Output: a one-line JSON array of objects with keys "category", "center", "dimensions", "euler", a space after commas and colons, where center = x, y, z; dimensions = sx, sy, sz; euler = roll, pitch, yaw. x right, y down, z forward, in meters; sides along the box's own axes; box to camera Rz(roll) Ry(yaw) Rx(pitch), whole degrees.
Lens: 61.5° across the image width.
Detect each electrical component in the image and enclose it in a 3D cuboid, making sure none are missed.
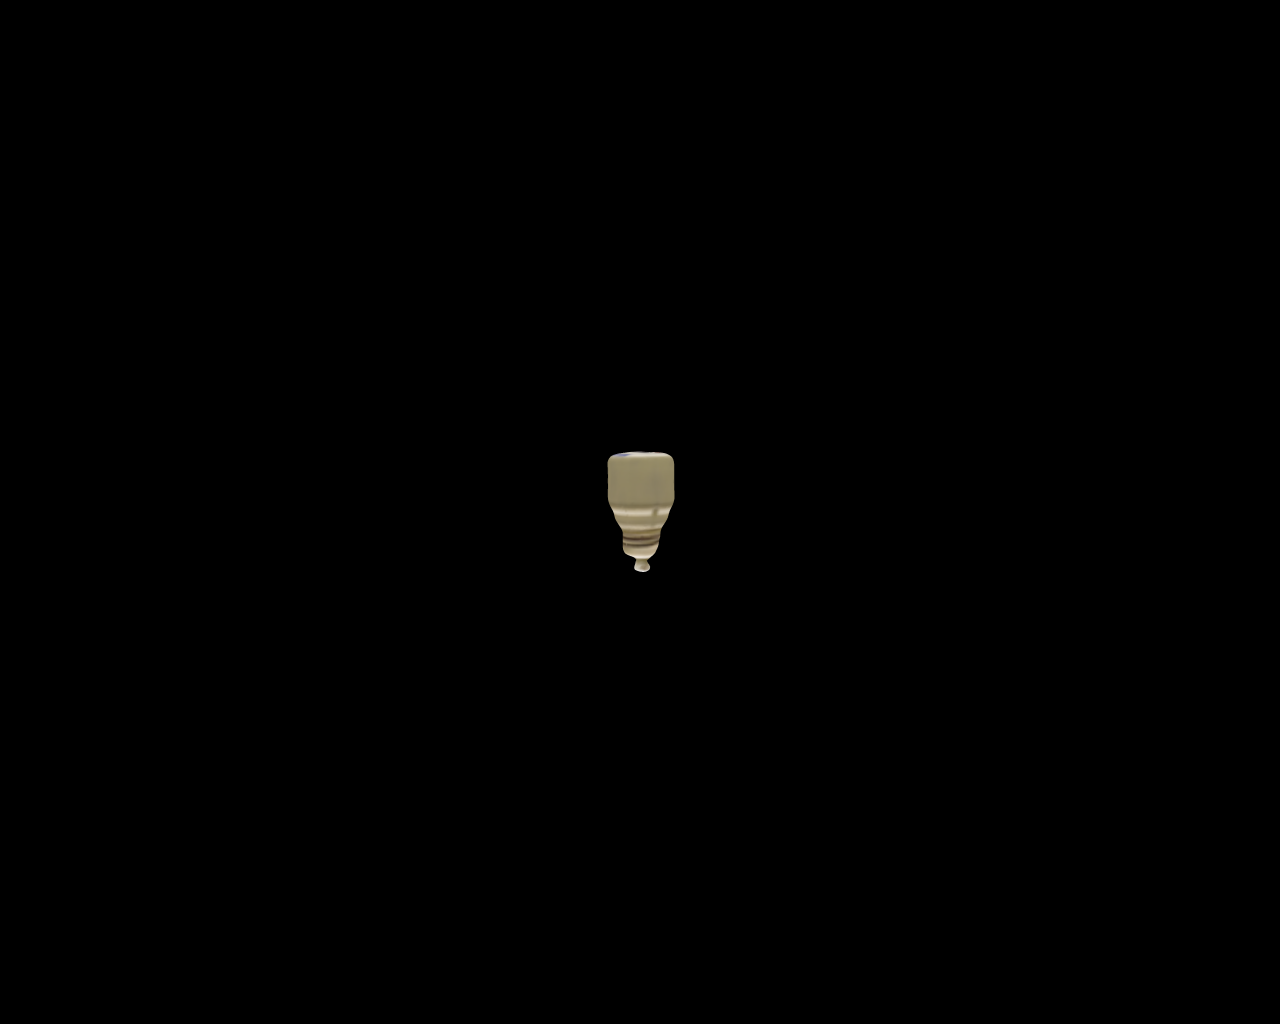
[{"category": "electrical component", "center": [0.001, -0.003, 0.650], "dimensions": [0.040, 0.078, 0.040], "euler": [0, 5, 0]}]
